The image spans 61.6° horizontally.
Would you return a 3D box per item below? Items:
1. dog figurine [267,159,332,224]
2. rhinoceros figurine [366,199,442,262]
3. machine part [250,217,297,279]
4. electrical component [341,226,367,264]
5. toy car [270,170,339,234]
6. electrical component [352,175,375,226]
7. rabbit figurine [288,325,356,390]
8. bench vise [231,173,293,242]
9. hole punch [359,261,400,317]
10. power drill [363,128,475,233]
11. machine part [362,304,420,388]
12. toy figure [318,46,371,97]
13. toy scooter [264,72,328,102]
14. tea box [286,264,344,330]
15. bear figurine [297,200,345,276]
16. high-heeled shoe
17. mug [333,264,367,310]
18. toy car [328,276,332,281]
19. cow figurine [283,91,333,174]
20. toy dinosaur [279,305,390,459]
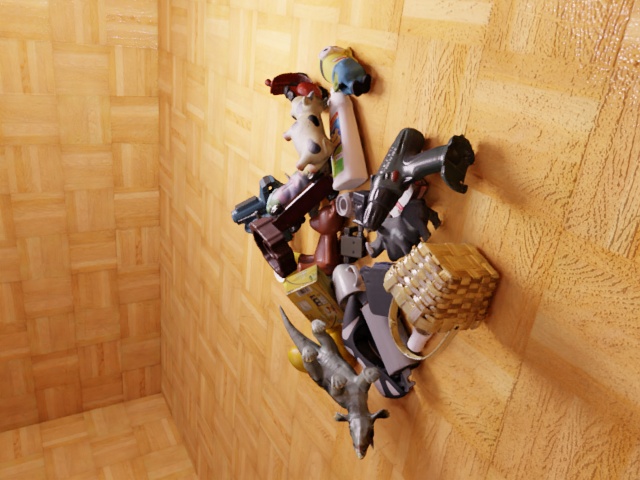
[{"bbox_3d":[-0.055,-0.153,1.442,0.219,0.192,0.109,92,159,-47],"label":"dog figurine"},{"bbox_3d":[0.168,-0.012,1.133,0.112,0.073,0.190,44,138,3],"label":"rhinoceros figurine"},{"bbox_3d":[-0.127,0.020,1.489,0.179,0.056,0.179,52,163,23],"label":"machine part"},{"bbox_3d":[0.084,0.010,1.361,0.078,0.045,0.102,1,101,32],"label":"electrical component"},{"bbox_3d":[-0.042,-0.099,1.385,0.202,0.089,0.053,-41,25,19],"label":"toy car"},{"bbox_3d":[0.117,-0.095,1.245,0.048,0.075,0.119,26,123,55],"label":"electrical component"},{"bbox_3d":[0.000,0.321,1.448,0.121,0.173,0.162,-63,40,39],"label":"rabbit figurine"},{"bbox_3d":[-0.142,-0.072,1.643,0.129,0.224,0.240,37,158,57],"label":"bench vise"},{"bbox_3d":[0.161,0.100,1.180,0.142,0.092,0.115,0,106,65],"label":"hole punch"},{"bbox_3d":[0.189,-0.119,1.045,0.207,0.086,0.232,-7,57,56],"label":"power drill"},{"bbox_3d":[0.161,0.221,1.237,0.079,0.079,0.243,-54,52,51],"label":"machine part"},{"bbox_3d":[0.053,-0.397,1.284,0.180,0.082,0.089,54,138,36],"label":"toy figure"},{"bbox_3d":[-0.070,-0.402,1.443,0.184,0.135,0.075,54,138,39],"label":"toy scooter"},{"bbox_3d":[-0.004,0.154,1.394,0.169,0.098,0.068,53,-159,-34],"label":"tea box"},{"bbox_3d":[0.001,-0.005,1.418,0.120,0.132,0.195,-94,1,-71],"label":"bear figurine"},{"bbox_3d":[0.134,0.254,1.275,0.145,0.086,0.248,-4,103,54],"label":"high-heeled shoe"},{"bbox_3d":[0.072,0.106,1.363,0.109,0.081,0.107,100,154,-44],"label":"mug"},{"bbox_3d":[0.008,0.165,1.516,0.074,0.056,0.201,56,143,27],"label":"toy car"},{"bbox_3d":[-0.024,-0.273,1.311,0.127,0.085,0.195,-36,60,30],"label":"cow figurine"},{"bbox_3d":[0.032,0.328,1.300,0.405,0.131,0.192,46,150,39],"label":"toy dinosaur"}]
